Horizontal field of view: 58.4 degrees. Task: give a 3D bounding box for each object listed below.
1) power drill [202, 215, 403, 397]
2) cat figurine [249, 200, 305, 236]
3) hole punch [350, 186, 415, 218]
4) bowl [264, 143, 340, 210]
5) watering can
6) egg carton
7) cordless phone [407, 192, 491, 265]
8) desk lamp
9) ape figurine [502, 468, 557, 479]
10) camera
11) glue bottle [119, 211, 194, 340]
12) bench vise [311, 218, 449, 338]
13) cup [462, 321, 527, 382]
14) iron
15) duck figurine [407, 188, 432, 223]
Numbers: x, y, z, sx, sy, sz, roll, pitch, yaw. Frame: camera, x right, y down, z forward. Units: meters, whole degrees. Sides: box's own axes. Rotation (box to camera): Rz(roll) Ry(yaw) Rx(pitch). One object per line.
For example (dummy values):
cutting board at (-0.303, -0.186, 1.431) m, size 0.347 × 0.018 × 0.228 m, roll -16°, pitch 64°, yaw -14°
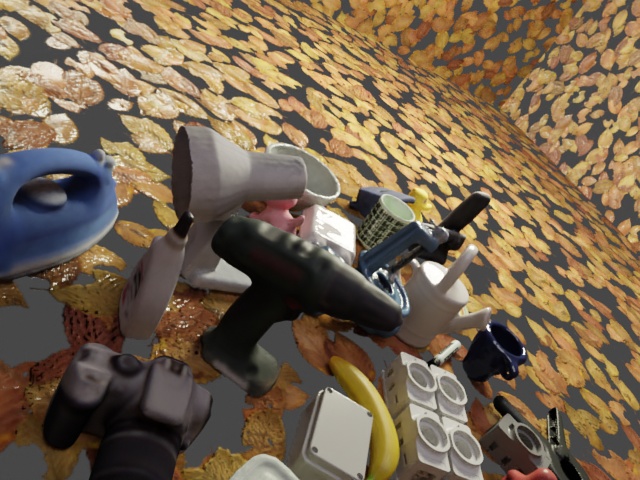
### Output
power drill at (-0.045, 0.085, 0.680) m, size 0.229 × 0.208 × 0.076 m, roll 37°, pitch 29°, yaw 2°
cat figurine at (-0.064, -0.058, 0.967) m, size 0.067 × 0.117 × 0.127 m, roll 8°, pitch 39°, yaw -41°
hole punch at (0.136, -0.085, 1.251) m, size 0.101 × 0.091 × 0.109 m, roll 49°, pitch 31°, yaw 22°
bowl at (-0.048, -0.110, 1.106) m, size 0.168 × 0.074 × 0.167 m, roll 27°, pitch 30°, yaw -16°
watering can at (0.207, 0.087, 0.963) m, size 0.173 × 0.194 × 0.101 m, roll 31°, pitch 29°, yaw -8°
egg carton at (0.009, 0.004, 1.004) m, size 0.107 × 0.069 × 0.150 m, roll 28°, pitch 30°, yaw -15°
cordless phone at (0.270, -0.045, 1.237) m, size 0.148 × 0.185 × 0.094 m, roll 10°, pitch 38°, yaw -38°
desk lamp at (-0.124, -0.040, 0.776) m, size 0.204 × 0.213 × 0.117 m, roll 13°, pitch 36°, yaw -36°
ape figurine at (0.284, 0.343, 0.773) m, size 0.076 × 0.092 × 0.077 m, roll 13°, pitch 36°, yaw -36°
camera at (-0.174, 0.174, 0.521) m, size 0.143 × 0.100 × 0.136 m, roll 26°, pitch 30°, yaw -18°
glue bottle at (-0.182, 0.033, 0.648) m, size 0.037 × 0.173 × 0.078 m, roll 14°, pitch 35°, yaw -34°
bench vise at (0.078, 0.046, 0.859) m, size 0.208 × 0.219 × 0.121 m, roll 16°, pitch 34°, yaw -32°
cup at (0.293, 0.209, 0.978) m, size 0.092 × 0.095 × 0.117 m, roll 25°, pitch 30°, yaw -18°
iron at (-0.316, -0.055, 0.667) m, size 0.118 × 0.141 × 0.259 m, roll 42°, pitch 29°, yaw 12°
duck figurine at (0.211, -0.085, 1.336) m, size 0.105 × 0.086 × 0.077 m, roll 30°, pitch 29°, yaw -11°
